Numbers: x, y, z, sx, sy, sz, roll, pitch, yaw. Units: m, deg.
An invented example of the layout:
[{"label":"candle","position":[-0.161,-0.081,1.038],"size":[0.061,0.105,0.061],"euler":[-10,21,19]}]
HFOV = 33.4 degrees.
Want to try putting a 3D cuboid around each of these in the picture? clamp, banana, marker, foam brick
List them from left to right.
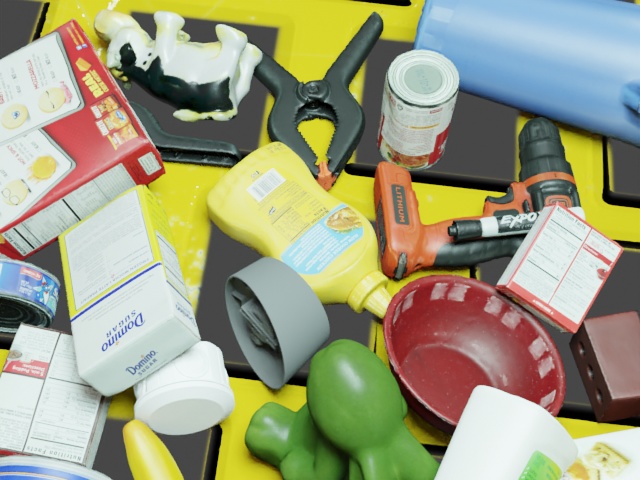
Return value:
[{"label":"clamp","position":[-0.173,-0.074,1.000],"size":[0.171,0.039,0.120],"euler":[26,58,17]},{"label":"banana","position":[-0.116,0.234,0.809],"size":[0.037,0.069,0.198],"euler":[-24,56,21]},{"label":"clamp","position":[0.002,-0.143,1.046],"size":[0.164,0.036,0.210],"euler":[-13,59,-5]},{"label":"marker","position":[0.170,-0.014,0.927],"size":[0.121,0.020,0.020],"euler":[-6,60,-9]},{"label":"foam brick","position":[0.252,0.108,0.903],"size":[0.051,0.053,0.078],"euler":[-9,59,-8]}]

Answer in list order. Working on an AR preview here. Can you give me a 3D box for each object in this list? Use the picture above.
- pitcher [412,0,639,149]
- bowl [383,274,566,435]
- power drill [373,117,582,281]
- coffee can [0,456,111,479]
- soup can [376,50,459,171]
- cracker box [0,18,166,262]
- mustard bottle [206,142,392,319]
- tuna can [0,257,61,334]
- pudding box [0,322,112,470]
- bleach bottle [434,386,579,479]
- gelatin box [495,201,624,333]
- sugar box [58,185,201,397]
[{"label":"pitcher","position":[0.221,-0.185,1.039],"size":[0.243,0.149,0.145],"euler":[17,76,11]},{"label":"bowl","position":[0.118,0.107,0.880],"size":[0.162,0.055,0.162],"euler":[13,45,-14]},{"label":"power drill","position":[0.145,-0.034,0.977],"size":[0.187,0.057,0.184],"euler":[-1,60,-3]},{"label":"coffee can","position":[-0.210,0.241,0.777],"size":[0.103,0.103,0.140],"euler":[8,60,2]},{"label":"soup can","position":[0.091,-0.121,1.000],"size":[0.068,0.102,0.068],"euler":[1,59,-2]},{"label":"cracker box","position":[-0.268,-0.076,0.957],"size":[0.213,0.072,0.164],"euler":[-32,64,-4]},{"label":"mustard bottle","position":[-0.006,0.001,0.950],"size":[0.096,0.058,0.192],"euler":[-40,69,-21]},{"label":"tuna can","position":[-0.264,0.048,0.897],"size":[0.086,0.086,0.033],"euler":[4,62,0]},{"label":"pudding box","position":[-0.220,0.131,0.878],"size":[0.090,0.039,0.113],"euler":[12,62,0]},{"label":"bleach bottle","position":[0.091,0.231,0.731],"size":[0.068,0.102,0.250],"euler":[17,71,37]},{"label":"gelatin box","position":[0.203,0.023,0.904],"size":[0.073,0.030,0.089],"euler":[33,81,-8]},{"label":"sugar box","position":[-0.160,0.038,0.879],"size":[0.093,0.048,0.176],"euler":[-32,44,9]}]
